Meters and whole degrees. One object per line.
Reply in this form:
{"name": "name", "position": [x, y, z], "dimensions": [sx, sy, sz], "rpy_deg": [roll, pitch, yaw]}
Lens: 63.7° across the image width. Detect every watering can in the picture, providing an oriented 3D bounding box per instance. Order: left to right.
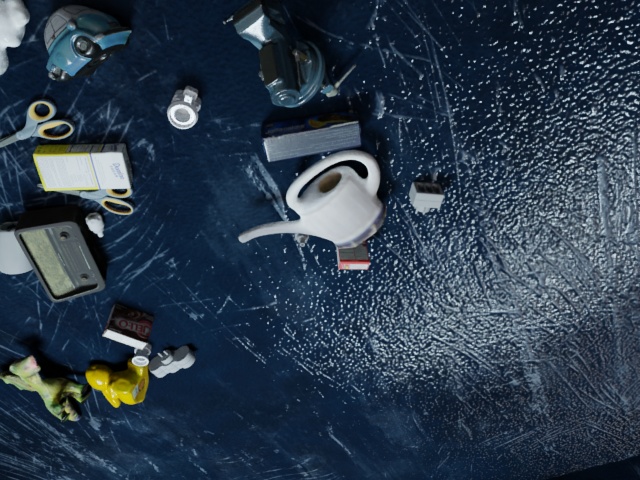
{"name": "watering can", "position": [0.004, -0.058, 1.158], "dimensions": [0.344, 0.106, 0.221], "rpy_deg": [-37, 124, 17]}

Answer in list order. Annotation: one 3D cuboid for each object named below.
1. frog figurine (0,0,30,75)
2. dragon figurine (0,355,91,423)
{"name": "frog figurine", "position": [-0.565, -0.344, 0.863], "dimensions": [0.159, 0.125, 0.135], "rpy_deg": [-6, 112, 15]}
{"name": "dragon figurine", "position": [-0.818, 0.437, 1.514], "dimensions": [0.242, 0.125, 0.401], "rpy_deg": [29, 141, -3]}
